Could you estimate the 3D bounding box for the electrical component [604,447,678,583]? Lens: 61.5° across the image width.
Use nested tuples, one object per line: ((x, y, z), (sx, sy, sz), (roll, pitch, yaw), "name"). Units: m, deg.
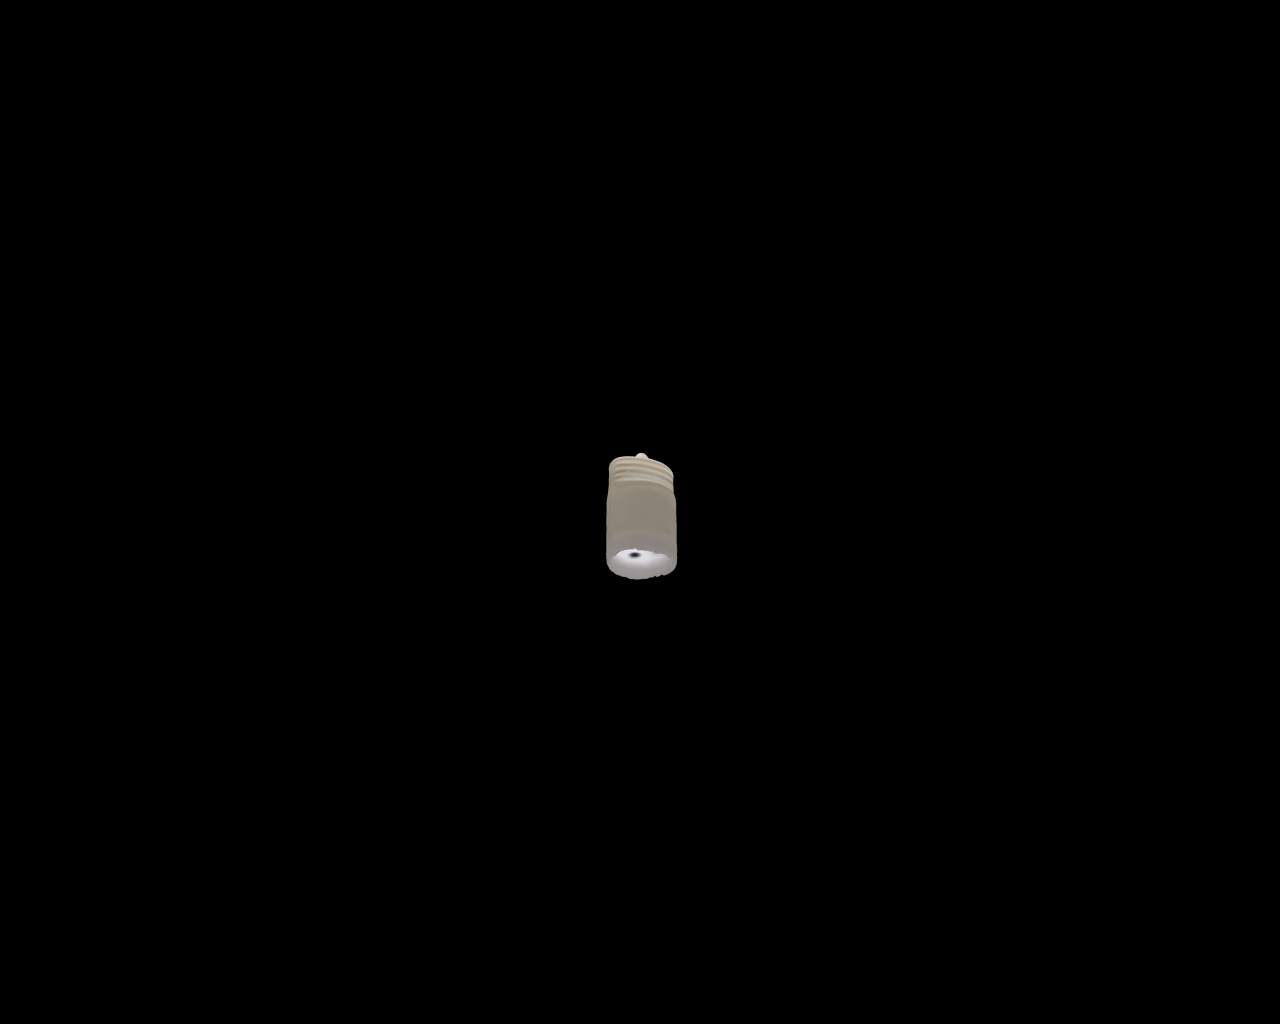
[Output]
((0.001, -0.003, 0.650), (0.043, 0.081, 0.043), (0, -29, 0), "electrical component")
